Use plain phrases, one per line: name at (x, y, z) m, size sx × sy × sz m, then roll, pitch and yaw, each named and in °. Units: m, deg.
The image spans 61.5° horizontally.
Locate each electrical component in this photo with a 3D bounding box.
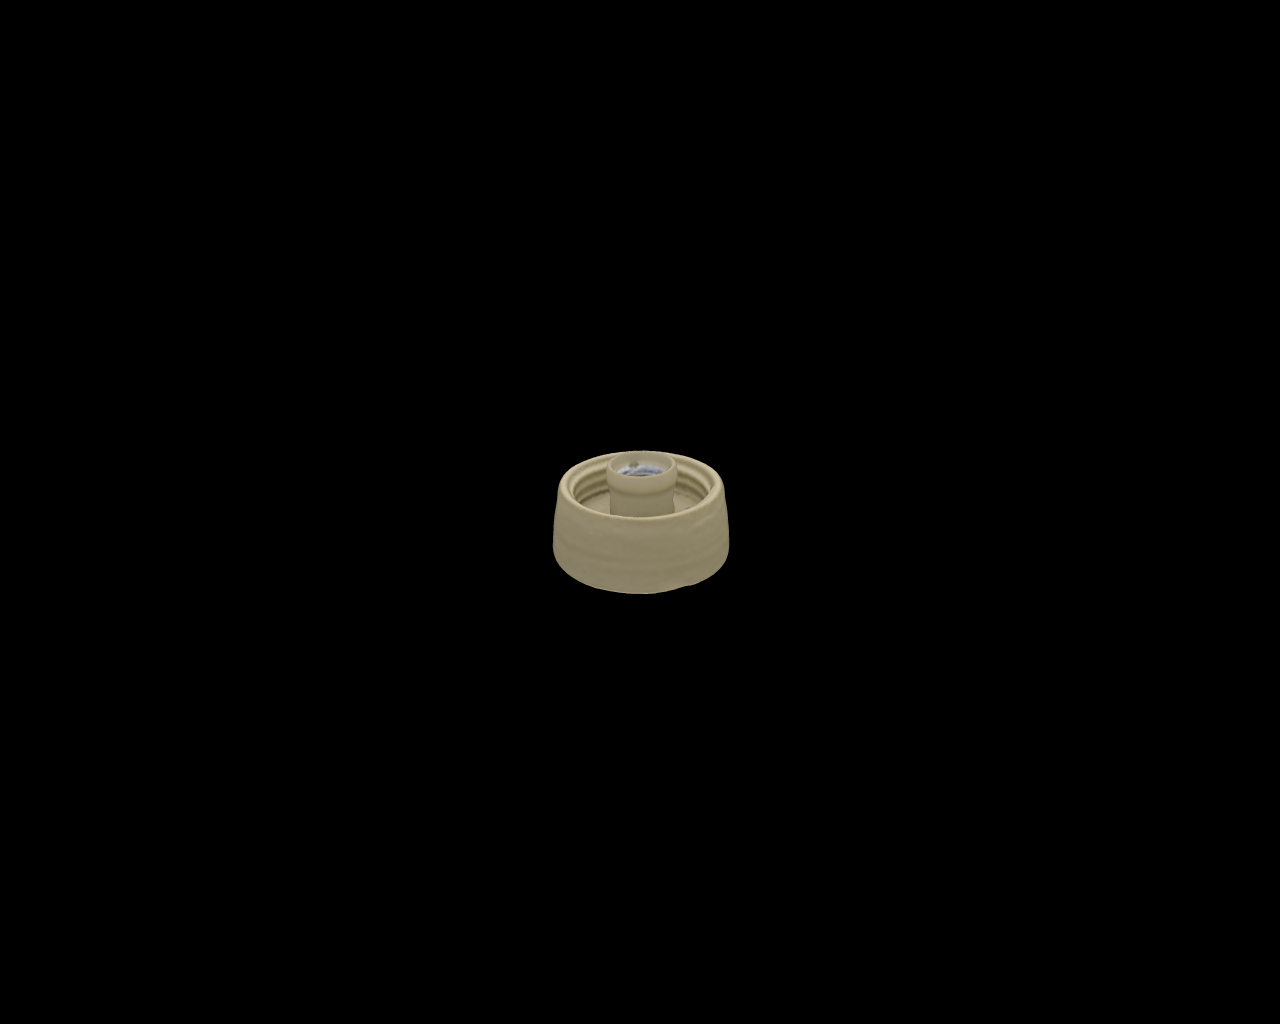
electrical component at (0.001, -0.003, 0.650) m, size 0.108 × 0.060 × 0.108 m, roll 0°, pitch 26°, yaw 0°
